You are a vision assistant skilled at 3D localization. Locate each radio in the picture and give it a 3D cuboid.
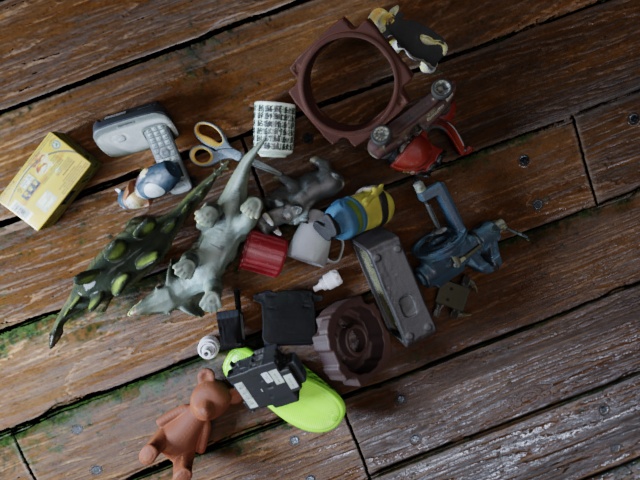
[{"bbox_3d":[0.147,0.093,1.074,0.073,0.131,0.229,-26,101,-6],"label":"radio"}]

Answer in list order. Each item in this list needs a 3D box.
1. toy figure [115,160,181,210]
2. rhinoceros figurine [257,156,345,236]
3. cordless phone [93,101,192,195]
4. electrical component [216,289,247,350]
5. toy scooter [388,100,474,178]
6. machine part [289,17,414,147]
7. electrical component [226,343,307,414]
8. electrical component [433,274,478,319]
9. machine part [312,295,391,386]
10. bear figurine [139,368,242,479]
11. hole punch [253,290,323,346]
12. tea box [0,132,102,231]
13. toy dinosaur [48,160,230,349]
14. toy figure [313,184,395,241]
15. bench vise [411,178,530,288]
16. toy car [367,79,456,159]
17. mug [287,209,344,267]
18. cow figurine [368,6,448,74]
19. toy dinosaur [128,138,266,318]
[{"bbox_3d":[-0.334,-0.098,1.025,0.154,0.058,0.064,-29,107,24],"label":"toy figure"},{"bbox_3d":[-0.042,-0.080,1.048,0.190,0.073,0.112,-32,66,-5],"label":"rhinoceros figurine"},{"bbox_3d":[-0.336,-0.164,1.042,0.147,0.089,0.184,-18,117,-2],"label":"cordless phone"},{"bbox_3d":[-0.181,0.162,1.090,0.048,0.075,0.119,-9,79,-3],"label":"electrical component"},{"bbox_3d":[0.229,-0.190,1.074,0.135,0.075,0.184,41,89,-6],"label":"toy scooter"},{"bbox_3d":[0.058,-0.294,1.013,0.201,0.087,0.201,-37,101,19],"label":"machine part"},{"bbox_3d":[-0.097,0.268,1.046,0.134,0.058,0.114,-20,119,11],"label":"electrical component"},{"bbox_3d":[0.289,0.121,1.138,0.078,0.045,0.102,13,95,23],"label":"electrical component"},{"bbox_3d":[0.064,0.202,1.080,0.179,0.056,0.179,13,69,-39],"label":"machine part"},{"bbox_3d":[-0.254,0.371,1.091,0.120,0.132,0.196,40,99,-9],"label":"bear figurine"},{"bbox_3d":[-0.064,0.165,1.105,0.142,0.092,0.116,-1,70,-2],"label":"hole punch"},{"bbox_3d":[-0.518,-0.113,1.033,0.098,0.068,0.169,41,92,-9],"label":"tea box"},{"bbox_3d":[-0.340,0.022,0.998,0.105,0.199,0.471,43,83,-15],"label":"toy dinosaur"},{"bbox_3d":[0.071,-0.048,1.051,0.180,0.082,0.089,-32,114,-39],"label":"toy figure"},{"bbox_3d":[0.266,-0.023,1.078,0.224,0.129,0.240,-29,105,1],"label":"bench vise"},{"bbox_3d":[0.175,-0.219,0.995,0.202,0.089,0.053,-36,72,1],"label":"toy car"},{"bbox_3d":[-0.002,-0.003,1.081,0.110,0.081,0.107,16,85,-3],"label":"mug"},{"bbox_3d":[0.166,-0.391,1.031,0.167,0.098,0.068,30,99,-2],"label":"cow figurine"},{"bbox_3d":[-0.198,0.000,1.017,0.131,0.192,0.404,32,87,-17],"label":"toy dinosaur"}]
